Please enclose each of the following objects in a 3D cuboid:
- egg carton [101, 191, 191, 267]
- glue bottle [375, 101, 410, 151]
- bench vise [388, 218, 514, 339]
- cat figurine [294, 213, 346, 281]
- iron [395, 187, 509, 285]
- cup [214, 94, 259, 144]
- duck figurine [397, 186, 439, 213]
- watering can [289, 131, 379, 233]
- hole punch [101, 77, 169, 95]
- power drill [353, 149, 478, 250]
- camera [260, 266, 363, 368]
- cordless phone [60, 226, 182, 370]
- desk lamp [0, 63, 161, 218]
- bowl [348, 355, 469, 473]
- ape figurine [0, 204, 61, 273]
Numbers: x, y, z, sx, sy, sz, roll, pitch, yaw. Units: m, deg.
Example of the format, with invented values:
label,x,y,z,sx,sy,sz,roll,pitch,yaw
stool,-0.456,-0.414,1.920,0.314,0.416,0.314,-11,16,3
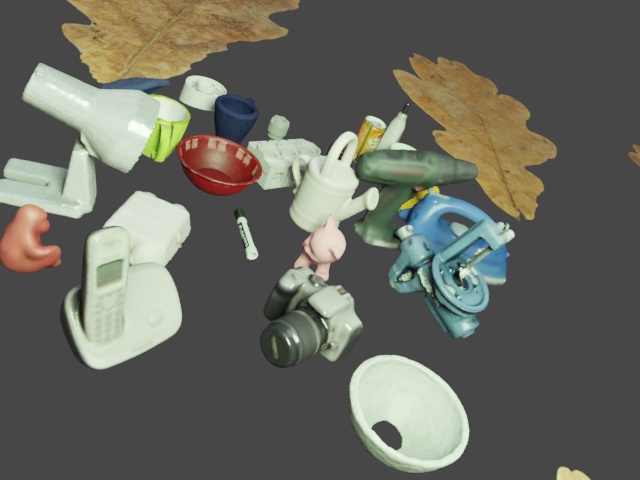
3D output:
label,x,y,z,sx,sy,sz,roll,pitch,yaw
egg carton,-0.259,-0.009,0.852,0.107,0.069,0.150,23,34,-4
glue bottle,0.173,-0.250,1.353,0.037,0.173,0.078,30,35,8
bench vise,0.213,0.034,0.961,0.207,0.219,0.122,35,35,13
cat figurine,0.009,0.003,0.963,0.067,0.117,0.128,22,34,-5
iron,0.285,-0.013,1.139,0.258,0.141,0.118,23,34,-4
cup,-0.177,-0.246,1.195,0.091,0.095,0.118,29,34,5
duck figurine,0.220,-0.088,1.246,0.104,0.086,0.077,24,34,-2
watering can,0.028,-0.109,1.056,0.173,0.194,0.101,23,34,-3
hole punch,-0.371,-0.295,1.140,0.101,0.091,0.109,34,35,12
power drill,0.161,-0.084,1.095,0.230,0.208,0.075,11,37,-20
camera,-0.026,0.110,0.814,0.143,0.101,0.137,41,37,22
cordless phone,-0.227,0.054,0.685,0.094,0.185,0.148,39,37,19
desk lamp,-0.353,-0.141,0.839,0.204,0.213,0.117,11,37,-20
bowl,0.104,0.238,0.751,0.168,0.074,0.167,17,35,-12
ape figurine,-0.380,-0.006,0.752,0.076,0.092,0.077,-10,48,-40
